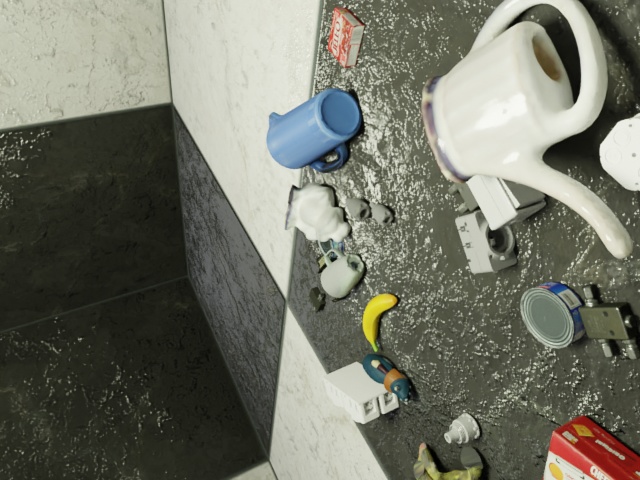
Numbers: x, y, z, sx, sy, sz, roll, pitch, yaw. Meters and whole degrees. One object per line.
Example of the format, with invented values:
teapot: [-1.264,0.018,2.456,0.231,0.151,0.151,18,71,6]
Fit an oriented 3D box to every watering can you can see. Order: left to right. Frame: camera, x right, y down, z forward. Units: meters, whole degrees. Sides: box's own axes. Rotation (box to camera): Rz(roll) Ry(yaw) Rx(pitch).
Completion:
watering can: [0.226,-0.128,0.602,0.221,0.103,0.353,-26,59,50]

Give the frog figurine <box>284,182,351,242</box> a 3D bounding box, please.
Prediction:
frog figurine: [0.004,-0.062,1.234,0.123,0.160,0.137,-1,-71,-79]

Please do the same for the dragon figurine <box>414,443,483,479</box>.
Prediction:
dragon figurine: [0.303,0.538,0.973,0.417,0.123,0.237,46,161,50]
